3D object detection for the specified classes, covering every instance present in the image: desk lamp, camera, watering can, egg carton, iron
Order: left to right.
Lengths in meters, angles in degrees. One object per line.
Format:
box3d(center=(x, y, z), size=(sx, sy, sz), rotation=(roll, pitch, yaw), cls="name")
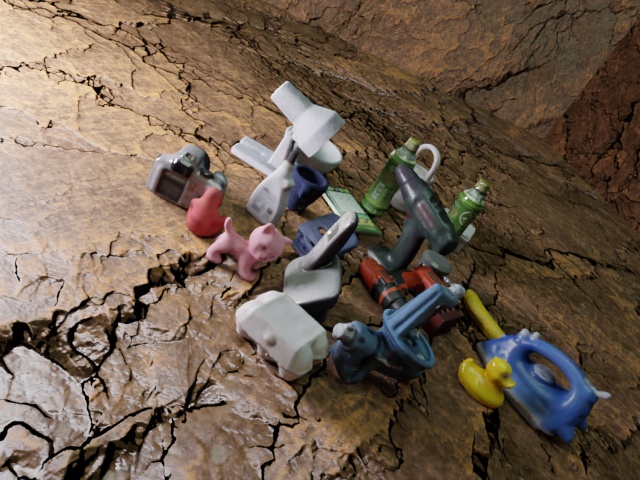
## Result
box3d(center=(-0.244, -0.134, 1.127), size=(0.143, 0.100, 0.137), rotation=(28, 29, -8), cls="camera")
box3d(center=(-0.060, 0.148, 0.905), size=(0.150, 0.069, 0.107), rotation=(41, 30, 15), cls="egg carton")
box3d(center=(-0.072, -0.253, 1.361), size=(0.203, 0.213, 0.118), rotation=(31, 29, -3), cls="desk lamp")
box3d(center=(0.260, -0.178, 1.592), size=(0.100, 0.194, 0.173), rotation=(42, 30, 18), cls="watering can")
box3d(center=(0.439, 0.264, 1.141), size=(0.119, 0.141, 0.257), rotation=(-5, 46, -48), cls="iron")

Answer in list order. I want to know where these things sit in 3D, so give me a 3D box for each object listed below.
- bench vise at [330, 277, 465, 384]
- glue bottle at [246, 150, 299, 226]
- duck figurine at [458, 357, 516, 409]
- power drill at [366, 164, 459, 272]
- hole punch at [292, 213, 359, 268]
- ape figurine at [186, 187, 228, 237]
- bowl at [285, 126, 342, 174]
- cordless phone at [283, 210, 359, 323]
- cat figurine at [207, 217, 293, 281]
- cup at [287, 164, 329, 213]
box3d(center=(0.132, 0.153, 0.929), size=(0.208, 0.219, 0.121), rotation=(-1, 43, -45), cls="bench vise")
box3d(center=(-0.086, -0.111, 1.171), size=(0.078, 0.173, 0.037), rotation=(41, 30, 16), cls="glue bottle")
box3d(center=(0.323, 0.258, 1.093), size=(0.104, 0.086, 0.078), rotation=(42, 30, 17), cls="duck figurine")
box3d(center=(0.196, -0.027, 1.282), size=(0.076, 0.208, 0.229), rotation=(-2, 43, -46), cls="power drill")
box3d(center=(0.011, 0.004, 1.174), size=(0.101, 0.091, 0.108), rotation=(-3, 44, -47), cls="hole punch")
box3d(center=(-0.205, -0.057, 1.056), size=(0.077, 0.092, 0.076), rotation=(41, 30, 15), cls="ape figurine")
box3d(center=(-0.029, -0.223, 1.502), size=(0.168, 0.074, 0.167), rotation=(24, 30, -15), cls="bowl")
box3d(center=(0.010, 0.041, 1.020), size=(0.094, 0.185, 0.147), rotation=(22, 30, -17), cls="cordless phone")
box3d(center=(-0.120, 0.005, 1.018), size=(0.128, 0.117, 0.067), rotation=(28, 29, -8), cls="cat figurine")
box3d(center=(-0.041, -0.103, 1.283), size=(0.092, 0.095, 0.118), rotation=(28, 29, -8), cls="cup")
